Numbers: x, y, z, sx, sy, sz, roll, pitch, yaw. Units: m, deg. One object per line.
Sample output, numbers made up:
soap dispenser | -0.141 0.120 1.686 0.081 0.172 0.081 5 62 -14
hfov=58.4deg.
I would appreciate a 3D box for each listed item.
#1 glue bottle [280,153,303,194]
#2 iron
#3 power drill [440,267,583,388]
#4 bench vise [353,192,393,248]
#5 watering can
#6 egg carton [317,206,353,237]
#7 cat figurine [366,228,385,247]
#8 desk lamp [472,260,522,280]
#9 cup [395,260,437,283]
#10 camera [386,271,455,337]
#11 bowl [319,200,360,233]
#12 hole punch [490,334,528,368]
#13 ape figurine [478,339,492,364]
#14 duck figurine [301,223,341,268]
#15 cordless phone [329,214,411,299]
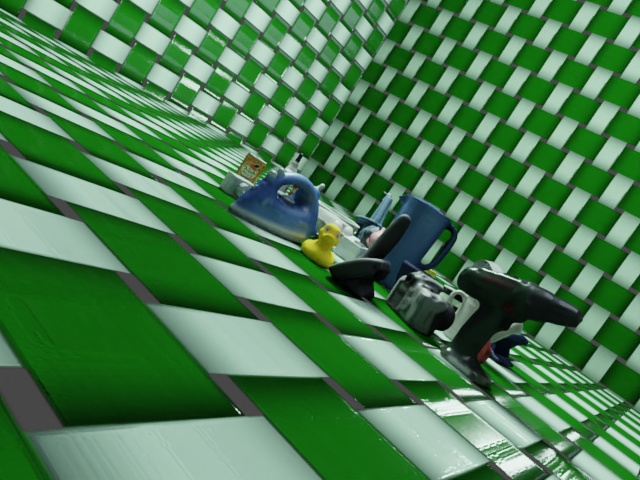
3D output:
glue bottle | -0.096 -0.167 1.587 0.037 0.173 0.078 33 6 0
iron | -0.081 -0.090 1.232 0.118 0.141 0.259 36 7 29
power drill | 0.325 0.157 1.046 0.228 0.208 0.076 38 8 39
bench vise | 0.194 -0.052 1.920 0.122 0.219 0.207 30 7 -23
watering can | 0.387 0.167 1.333 0.173 0.194 0.100 31 7 -18
egg carton | 0.031 -0.040 1.710 0.108 0.069 0.149 27 9 -41
cat figurine | 0.181 0.019 1.779 0.067 0.117 0.128 36 7 26
desk lamp | 0.497 0.183 1.661 0.204 0.213 0.117 30 7 -25
cup | 0.226 0.116 1.382 0.092 0.095 0.117 26 10 -48
camera | 0.233 0.139 1.217 0.137 0.101 0.143 30 7 -22
bowl | 0.042 -0.057 1.868 0.167 0.074 0.167 32 6 -4
hole punch | 0.458 0.258 1.459 0.109 0.091 0.100 27 9 -43
ape figurine | 0.331 0.210 1.201 0.077 0.092 0.076 34 7 14
duck figurine | 0.011 0.004 1.218 0.077 0.086 0.104 32 6 -5
cordless phone | 0.108 0.019 1.137 0.094 0.185 0.148 35 7 15
